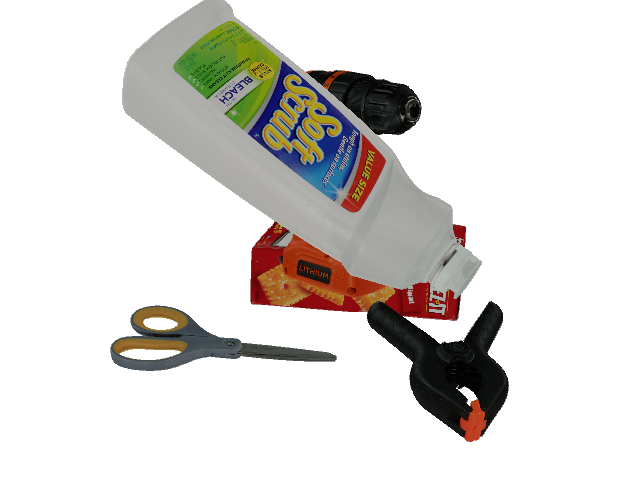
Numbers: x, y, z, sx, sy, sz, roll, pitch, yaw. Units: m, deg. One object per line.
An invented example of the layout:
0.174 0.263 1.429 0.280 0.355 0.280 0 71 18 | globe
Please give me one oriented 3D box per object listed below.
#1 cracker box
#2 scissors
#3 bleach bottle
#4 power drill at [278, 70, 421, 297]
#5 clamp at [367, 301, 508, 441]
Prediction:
0.045 0.026 1.143 0.214 0.072 0.164 5 15 8 | cracker box
-0.093 0.089 0.989 0.201 0.016 0.096 -3 32 -11 | scissors
-0.004 -0.052 0.682 0.251 0.068 0.102 36 54 13 | bleach bottle
0.018 -0.051 0.902 0.057 0.188 0.185 -17 22 -37 | power drill
0.118 0.099 0.886 0.120 0.039 0.171 -9 35 -12 | clamp
